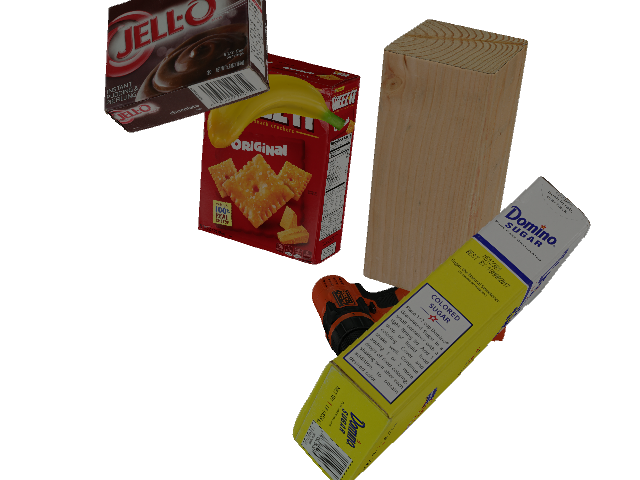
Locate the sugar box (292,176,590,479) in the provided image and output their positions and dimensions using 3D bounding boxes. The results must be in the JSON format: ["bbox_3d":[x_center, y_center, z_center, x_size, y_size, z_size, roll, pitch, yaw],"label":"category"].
[{"bbox_3d":[0.065,0.047,0.560,0.176,0.048,0.093,-36,-17,-31],"label":"sugar box"}]

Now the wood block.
[{"bbox_3d":[0.100,-0.064,0.879,0.091,0.206,0.090,18,33,22],"label":"wood block"}]

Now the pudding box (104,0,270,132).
[{"bbox_3d":[-0.092,-0.132,0.734,0.114,0.090,0.039,-13,-28,17],"label":"pudding box"}]

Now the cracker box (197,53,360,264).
[{"bbox_3d":[-0.052,-0.096,1.212,0.164,0.214,0.072,18,26,24],"label":"cracker box"}]

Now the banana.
[{"bbox_3d":[-0.050,-0.126,1.005,0.070,0.037,0.197,42,33,22],"label":"banana"}]

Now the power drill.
[{"bbox_3d":[0.096,0.083,1.126,0.187,0.057,0.184,-6,28,-13],"label":"power drill"}]
